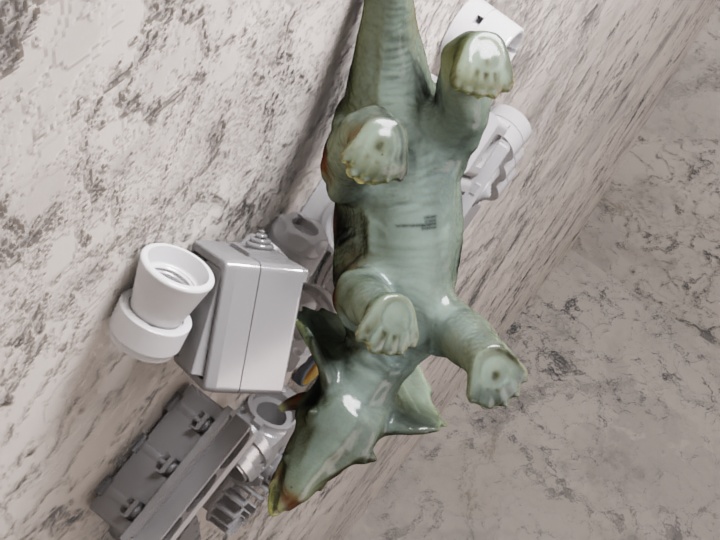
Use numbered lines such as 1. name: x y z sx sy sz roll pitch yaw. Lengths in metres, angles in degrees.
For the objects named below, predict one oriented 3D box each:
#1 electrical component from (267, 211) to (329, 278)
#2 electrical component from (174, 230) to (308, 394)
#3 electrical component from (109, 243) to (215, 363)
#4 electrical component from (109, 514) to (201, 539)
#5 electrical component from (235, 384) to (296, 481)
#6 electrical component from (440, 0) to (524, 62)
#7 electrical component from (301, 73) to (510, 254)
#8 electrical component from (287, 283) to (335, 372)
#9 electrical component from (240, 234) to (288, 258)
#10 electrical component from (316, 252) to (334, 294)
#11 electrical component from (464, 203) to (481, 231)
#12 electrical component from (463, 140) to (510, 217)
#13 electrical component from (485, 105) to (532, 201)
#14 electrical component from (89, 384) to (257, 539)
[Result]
1. electrical component: -0.053 -0.008 0.779 0.062 0.043 0.043 -59 167 28
2. electrical component: -0.077 0.022 0.655 0.061 0.062 0.096 6 101 -29
3. electrical component: -0.114 0.019 0.614 0.055 0.045 0.045 -60 167 24
4. electrical component: -0.173 0.219 0.907 0.050 0.056 0.089 -49 167 -24
5. electrical component: -0.092 0.152 1.043 0.089 0.050 0.055 -37 159 -54
6. electrical component: 0.100 -0.185 0.869 0.055 0.047 0.055 -51 167 -16
7. electrical component: 0.032 -0.072 0.813 0.150 0.089 0.062 -57 168 11
8. electrical component: -0.053 0.044 0.888 0.057 0.058 0.078 -32 155 -54
9. electrical component: -0.085 0.025 0.740 0.077 0.044 0.079 -49 167 -23
10. electrical component: 0.000 0.000 0.981 0.080 0.051 0.080 -51 167 -16
11. electrical component: 0.082 -0.050 1.163 0.099 0.048 0.100 -56 168 7
12. electrical component: 0.064 -0.088 0.880 0.099 0.100 0.048 -57 -179 10
13. electrical component: 0.142 -0.118 1.200 0.073 0.052 0.138 -50 167 -22
14. electrical component: -0.143 0.153 0.823 0.121 0.063 0.078 -51 168 -15
